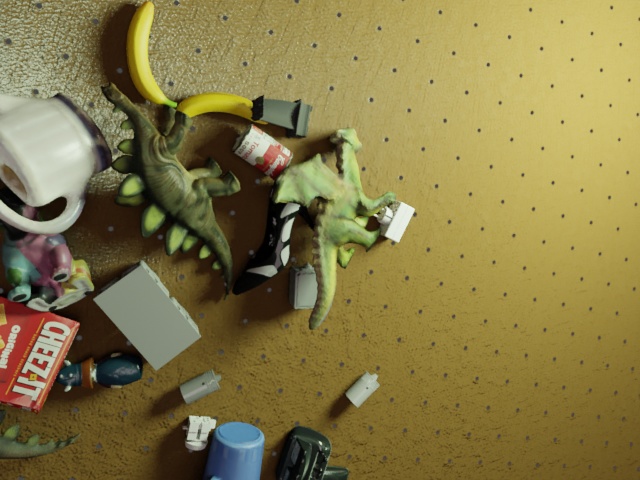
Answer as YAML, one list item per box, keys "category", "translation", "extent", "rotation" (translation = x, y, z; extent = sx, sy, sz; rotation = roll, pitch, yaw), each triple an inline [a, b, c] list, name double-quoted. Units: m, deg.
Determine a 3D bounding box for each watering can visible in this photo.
- category: "watering can"
  translation: [-0.492, -0.180, 0.846]
  extent: [0.103, 0.344, 0.228]
  rotation: [-13, 22, 43]

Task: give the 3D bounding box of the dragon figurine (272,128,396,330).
- category: "dragon figurine"
  translation: [0.003, -0.052, 1.034]
  extent: [0.240, 0.416, 0.121]
  rotation: [36, -21, -21]
